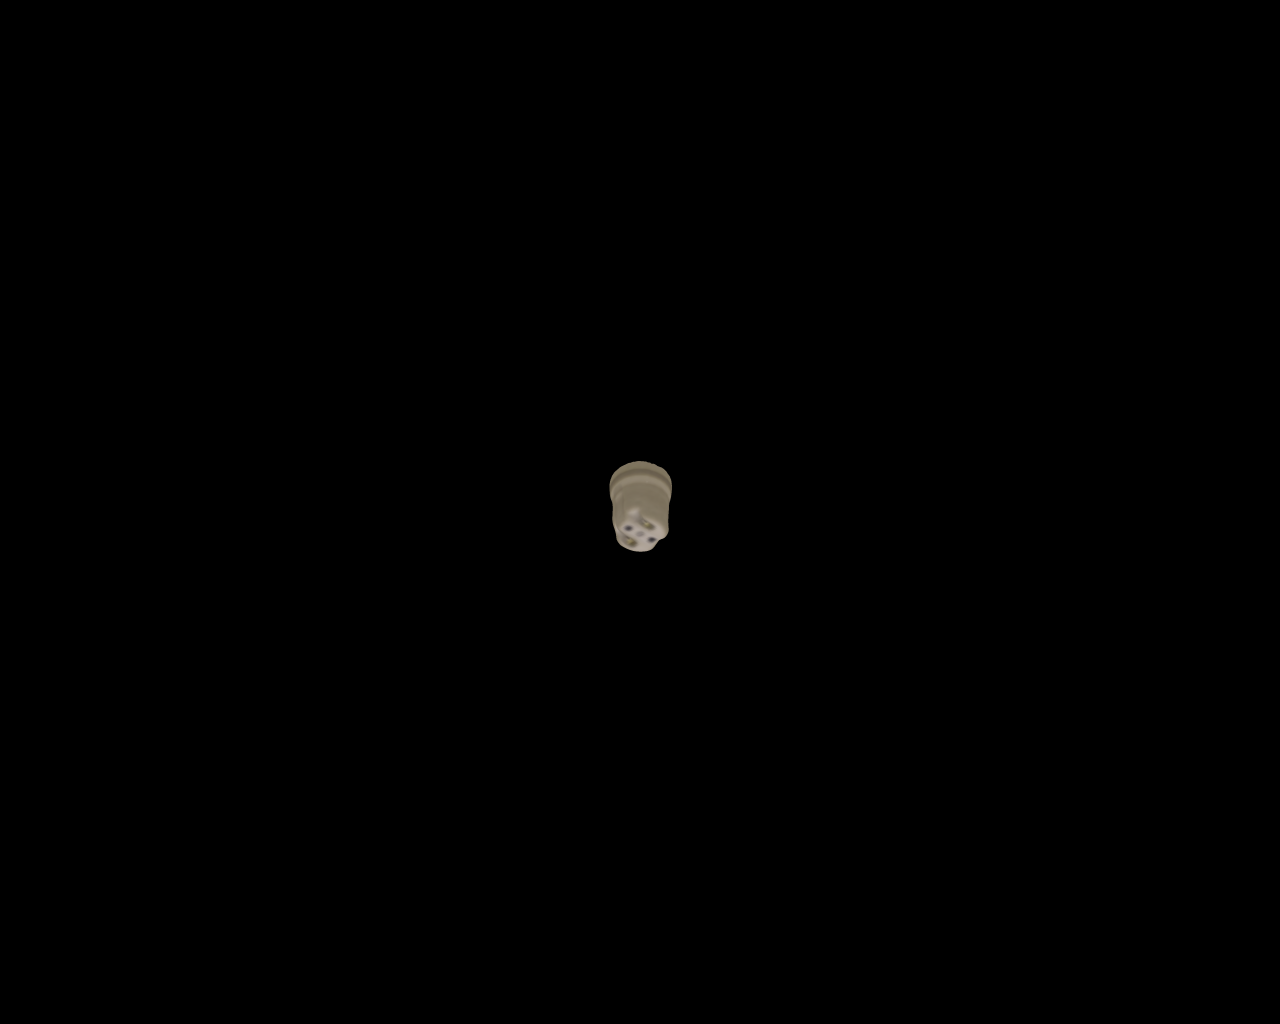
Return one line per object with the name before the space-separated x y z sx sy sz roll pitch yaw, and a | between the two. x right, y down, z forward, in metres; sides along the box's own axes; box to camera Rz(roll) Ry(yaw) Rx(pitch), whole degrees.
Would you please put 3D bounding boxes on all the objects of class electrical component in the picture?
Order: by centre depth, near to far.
electrical component | 0.001 -0.003 0.650 0.040 0.046 0.040 0 -43 0
